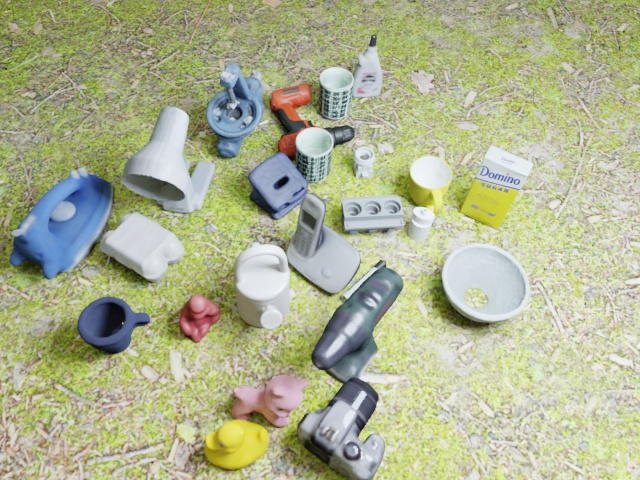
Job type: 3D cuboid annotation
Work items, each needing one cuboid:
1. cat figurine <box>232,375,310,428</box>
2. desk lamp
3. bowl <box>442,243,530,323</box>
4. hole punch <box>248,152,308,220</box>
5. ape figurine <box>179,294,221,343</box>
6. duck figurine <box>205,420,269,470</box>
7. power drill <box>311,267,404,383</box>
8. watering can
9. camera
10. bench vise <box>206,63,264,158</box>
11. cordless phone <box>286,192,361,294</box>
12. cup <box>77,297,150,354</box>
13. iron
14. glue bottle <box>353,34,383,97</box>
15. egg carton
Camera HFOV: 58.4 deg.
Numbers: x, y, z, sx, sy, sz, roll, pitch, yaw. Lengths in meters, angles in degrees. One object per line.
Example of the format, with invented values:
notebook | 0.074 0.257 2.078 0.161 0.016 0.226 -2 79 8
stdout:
cat figurine | -0.083 0.258 0.942 0.128 0.118 0.067 5 56 0
desk lamp | -0.296 -0.144 1.138 0.118 0.213 0.203 9 56 3
bowl | 0.309 0.094 1.102 0.167 0.075 0.167 2 56 -2
hole punch | -0.085 -0.116 1.206 0.101 0.091 0.109 39 62 20
ape figurine | -0.220 0.130 1.033 0.078 0.092 0.076 -13 58 -12
duck figurine | -0.135 0.319 0.917 0.104 0.086 0.077 -7 57 -8
power drill | 0.058 0.159 0.962 0.075 0.208 0.230 31 60 16
watering can | -0.099 0.076 1.016 0.101 0.194 0.172 -30 63 -21
camera | 0.052 0.301 0.933 0.143 0.101 0.137 31 60 16
bench vise | -0.188 -0.319 1.257 0.121 0.220 0.207 1 56 -3
cordless phone | 0.010 0.004 1.076 0.147 0.185 0.094 34 61 18
cup | -0.352 0.157 1.005 0.118 0.095 0.091 -6 57 -8
iron | -0.495 -0.059 1.112 0.118 0.141 0.258 19 57 9
glue bottle | 0.117 -0.418 1.371 0.078 0.173 0.037 -8 57 -9
egg carton | -0.345 0.013 1.117 0.150 0.069 0.107 28 59 14
